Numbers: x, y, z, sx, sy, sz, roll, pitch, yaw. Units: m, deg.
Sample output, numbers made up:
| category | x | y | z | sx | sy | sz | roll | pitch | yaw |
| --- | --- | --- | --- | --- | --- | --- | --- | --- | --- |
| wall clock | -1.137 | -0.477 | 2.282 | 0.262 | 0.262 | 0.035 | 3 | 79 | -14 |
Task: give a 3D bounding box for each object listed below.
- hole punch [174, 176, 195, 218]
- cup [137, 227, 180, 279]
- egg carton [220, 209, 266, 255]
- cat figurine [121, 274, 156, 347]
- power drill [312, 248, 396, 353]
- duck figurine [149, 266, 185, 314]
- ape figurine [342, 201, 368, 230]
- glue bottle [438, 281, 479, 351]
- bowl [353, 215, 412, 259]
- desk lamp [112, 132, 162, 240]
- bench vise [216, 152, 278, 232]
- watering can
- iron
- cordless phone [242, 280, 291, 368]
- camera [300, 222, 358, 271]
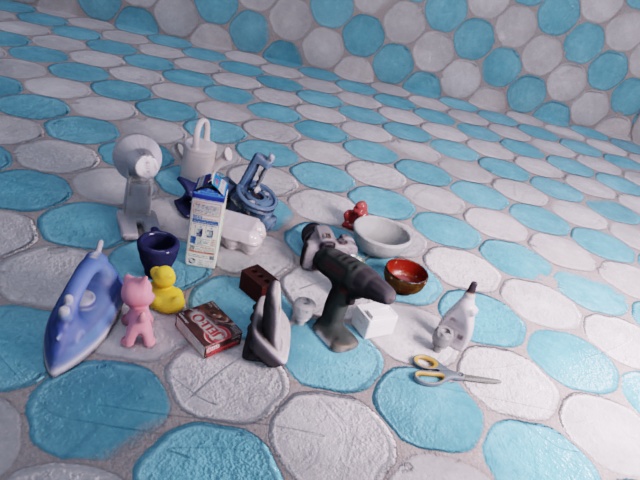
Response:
| category | x | y | z | sx | sy | sz | roll | pitch | yaw |
| --- | --- | --- | --- | --- | --- | --- | --- | --- | --- |
| hole punch | -0.337 | -0.122 | 1.563 | 0.101 | 0.091 | 0.108 | -8 | 37 | -34 |
| cup | -0.367 | 0.033 | 1.287 | 0.092 | 0.095 | 0.117 | -2 | 34 | -26 |
| egg carton | -0.215 | -0.021 | 1.469 | 0.150 | 0.069 | 0.107 | 15 | 30 | 1 |
| cat figurine | -0.352 | 0.126 | 1.113 | 0.067 | 0.118 | 0.127 | 0 | 33 | -23 |
| power drill | 0.057 | 0.128 | 1.199 | 0.076 | 0.208 | 0.228 | -11 | 39 | -36 |
| duck figurine | -0.325 | 0.098 | 1.205 | 0.104 | 0.086 | 0.078 | 35 | 36 | 31 |
| ape figurine | 0.112 | -0.074 | 1.676 | 0.076 | 0.092 | 0.077 | -4 | 35 | -29 |
| glue bottle | 0.319 | 0.165 | 1.286 | 0.078 | 0.173 | 0.037 | 29 | 33 | 24 |
| bowl | 0.165 | 0.003 | 1.587 | 0.167 | 0.075 | 0.167 | 11 | 30 | -6 |
| desk lamp | -0.445 | -0.139 | 1.422 | 0.118 | 0.213 | 0.202 | -3 | 34 | -27 |
| bench vise | -0.201 | -0.145 | 1.532 | 0.207 | 0.220 | 0.121 | 15 | 30 | 1 |
| watering can | -0.347 | -0.266 | 1.697 | 0.173 | 0.194 | 0.100 | 7 | 31 | -12 |
| iron | -0.447 | 0.116 | 1.067 | 0.119 | 0.141 | 0.258 | 11 | 30 | -7 |
| cordless phone | -0.091 | 0.143 | 1.132 | 0.094 | 0.185 | 0.147 | 10 | 30 | -7 |
| camera | 0.014 | 0.005 | 1.492 | 0.143 | 0.101 | 0.136 | 2 | 32 | -20 |
